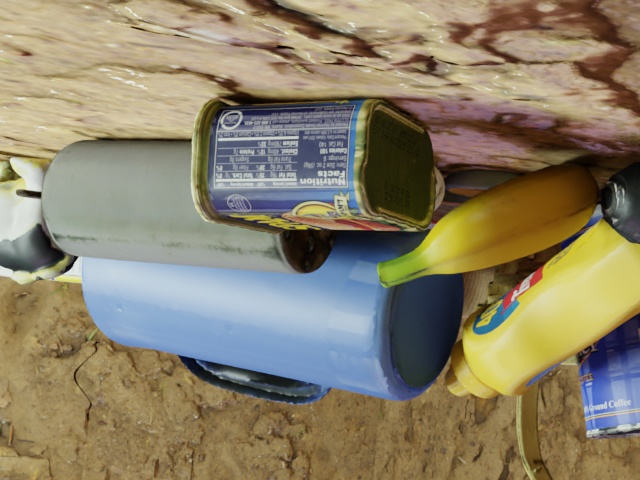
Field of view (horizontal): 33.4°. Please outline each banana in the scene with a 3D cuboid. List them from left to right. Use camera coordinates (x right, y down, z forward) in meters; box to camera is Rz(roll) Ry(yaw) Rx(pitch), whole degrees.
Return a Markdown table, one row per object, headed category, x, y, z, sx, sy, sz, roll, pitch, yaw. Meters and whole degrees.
| category | x | y | z | sx | sy | sz | roll | pitch | yaw |
| --- | --- | --- | --- | --- | --- | --- | --- | --- | --- |
| banana | 0.106 | -0.017 | 0.549 | 0.070 | 0.037 | 0.197 | -7 | -173 | 37 |

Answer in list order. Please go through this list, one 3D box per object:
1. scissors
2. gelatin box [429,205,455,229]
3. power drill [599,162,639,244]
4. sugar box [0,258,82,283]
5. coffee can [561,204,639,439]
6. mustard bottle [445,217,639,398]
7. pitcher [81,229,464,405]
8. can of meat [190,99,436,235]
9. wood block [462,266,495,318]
| category | x | y | z | sx | sy | sz | roll | pitch | yaw |
| --- | --- | --- | --- | --- | --- | --- | --- | --- | --- |
| scissors | 0.155 | -0.027 | 0.678 | 0.201 | 0.016 | 0.096 | 4 | 175 | -2 |
| gelatin box | 0.049 | -0.026 | 0.745 | 0.089 | 0.030 | 0.073 | 10 | 173 | -31 |
| power drill | 0.238 | -0.015 | 0.453 | 0.184 | 0.057 | 0.188 | 3 | 180 | -12 |
| sugar box | -0.181 | -0.009 | 0.867 | 0.176 | 0.093 | 0.048 | 4 | 176 | 30 |
| coffee can | 0.212 | 0.051 | 0.681 | 0.103 | 0.140 | 0.103 | -4 | 166 | -1 |
| mustard bottle | 0.138 | 0.041 | 0.617 | 0.192 | 0.058 | 0.096 | -45 | 175 | 41 |
| pitcher | -0.029 | 0.038 | 0.723 | 0.243 | 0.145 | 0.149 | 11 | 172 | 34 |
| can of meat | 0.001 | -0.033 | 0.505 | 0.084 | 0.057 | 0.102 | 1 | 175 | 24 |
| wood block | 0.231 | 0.036 | 0.977 | 0.205 | 0.090 | 0.091 | 7 | 175 | -21 |
